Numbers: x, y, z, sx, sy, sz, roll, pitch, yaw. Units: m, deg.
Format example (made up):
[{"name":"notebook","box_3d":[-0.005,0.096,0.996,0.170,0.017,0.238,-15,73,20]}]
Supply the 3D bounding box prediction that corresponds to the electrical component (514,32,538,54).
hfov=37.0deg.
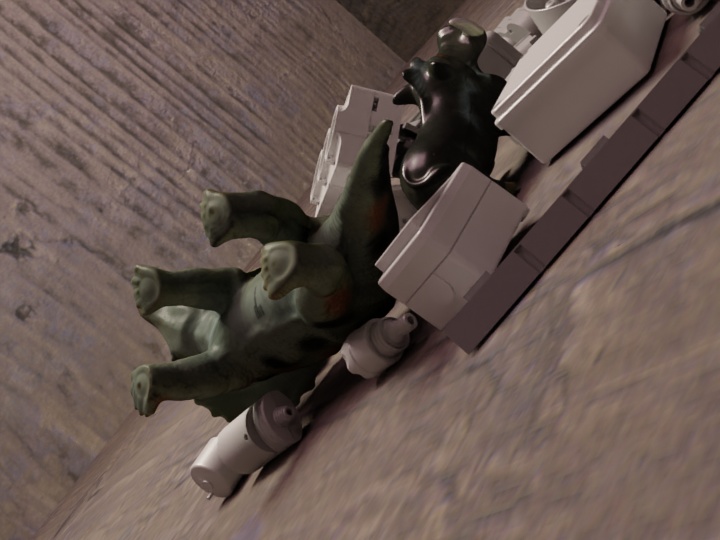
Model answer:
[{"name":"electrical component","box_3d":[0.170,-0.216,1.106,0.046,0.040,0.040,-43,9,11]}]

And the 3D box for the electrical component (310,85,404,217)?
[{"name":"electrical component","box_3d":[-0.007,-0.110,1.088,0.150,0.062,0.089,119,162,-68]}]

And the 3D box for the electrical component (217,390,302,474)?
[{"name":"electrical component","box_3d":[-0.073,0.124,0.831,0.081,0.043,0.043,-41,11,46]}]

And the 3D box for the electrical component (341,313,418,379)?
[{"name":"electrical component","box_3d":[0.016,0.047,0.726,0.061,0.035,0.035,-40,12,42]}]

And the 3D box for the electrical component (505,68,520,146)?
[{"name":"electrical component","box_3d":[0.147,-0.151,0.912,0.081,0.042,0.064,-53,12,-21]}]

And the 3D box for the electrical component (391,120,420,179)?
[{"name":"electrical component","box_3d":[0.066,-0.113,1.077,0.121,0.079,0.063,-144,79,-82]}]

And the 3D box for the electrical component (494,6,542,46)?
[{"name":"electrical component","box_3d":[0.171,-0.245,1.186,0.073,0.052,0.138,-50,7,-6]}]

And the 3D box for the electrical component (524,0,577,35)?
[{"name":"electrical component","box_3d":[0.190,-0.227,0.895,0.099,0.064,0.099,-29,10,6]}]

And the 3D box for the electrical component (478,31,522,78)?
[{"name":"electrical component","box_3d":[0.119,-0.174,1.047,0.057,0.078,0.113,-55,9,-17]}]

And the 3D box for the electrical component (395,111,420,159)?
[{"name":"electrical component","box_3d":[0.083,-0.151,1.214,0.113,0.057,0.078,-49,8,8]}]

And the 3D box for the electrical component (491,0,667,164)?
[{"name":"electrical component","box_3d":[0.158,-0.147,0.772,0.109,0.056,0.108,-43,10,39]}]

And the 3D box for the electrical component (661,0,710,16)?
[{"name":"electrical component","box_3d":[0.216,-0.184,0.710,0.035,0.035,0.061,-45,11,29]}]

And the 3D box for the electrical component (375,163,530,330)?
[{"name":"electrical component","box_3d":[0.059,-0.021,0.684,0.061,0.061,0.096,-52,3,47]}]

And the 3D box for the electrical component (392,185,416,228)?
[{"name":"electrical component","box_3d":[0.004,-0.015,1.025,0.138,0.052,0.074,-53,6,-26]}]

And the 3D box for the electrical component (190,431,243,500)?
[{"name":"electrical component","box_3d":[-0.110,0.154,0.903,0.040,0.040,0.078,-41,12,50]}]
